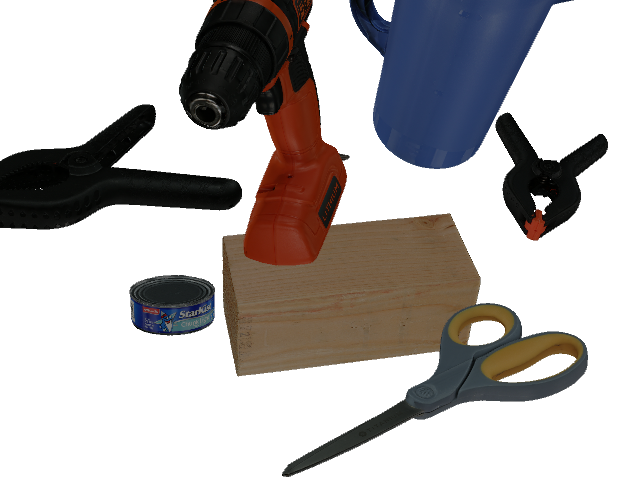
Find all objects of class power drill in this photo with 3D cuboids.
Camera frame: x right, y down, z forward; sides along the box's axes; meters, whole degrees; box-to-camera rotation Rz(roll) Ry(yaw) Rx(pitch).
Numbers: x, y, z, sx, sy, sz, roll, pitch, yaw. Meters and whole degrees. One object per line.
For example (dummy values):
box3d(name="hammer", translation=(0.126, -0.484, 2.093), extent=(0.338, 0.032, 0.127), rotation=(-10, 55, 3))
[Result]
box3d(name="power drill", translation=(-0.029, -0.076, 0.663), extent=(0.057, 0.188, 0.184), rotation=(7, 43, 15))

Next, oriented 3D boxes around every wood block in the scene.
box3d(name="wood block", translation=(0.022, 0.046, 0.933), extent=(0.206, 0.090, 0.091), rotation=(-6, 42, -11))

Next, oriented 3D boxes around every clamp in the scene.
box3d(name="clamp", translation=(-0.177, -0.046, 0.835), extent=(0.209, 0.036, 0.165), rotation=(-22, 41, -35))
box3d(name="clamp", translation=(0.224, -0.072, 1.110), extent=(0.120, 0.039, 0.171), rotation=(16, 45, 17))

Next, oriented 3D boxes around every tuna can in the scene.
box3d(name="tuna can", translation=(-0.149, 0.065, 1.077), extent=(0.086, 0.034, 0.086), rotation=(1, 18, -1))

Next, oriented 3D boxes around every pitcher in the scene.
box3d(name="pitcher", translation=(0.108, -0.179, 0.920), extent=(0.144, 0.149, 0.243), rotation=(-14, -31, -19))

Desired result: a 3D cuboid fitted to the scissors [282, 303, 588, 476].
box3d(name="scissors", translation=(0.059, 0.080, 0.622), extent=(0.201, 0.016, 0.096), rotation=(-13, 31, -16))
